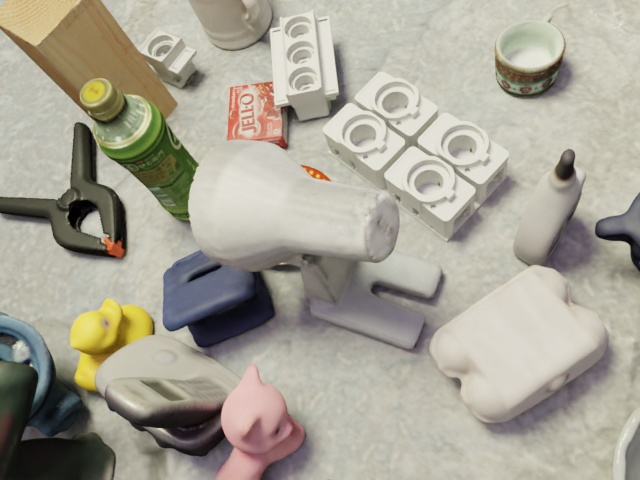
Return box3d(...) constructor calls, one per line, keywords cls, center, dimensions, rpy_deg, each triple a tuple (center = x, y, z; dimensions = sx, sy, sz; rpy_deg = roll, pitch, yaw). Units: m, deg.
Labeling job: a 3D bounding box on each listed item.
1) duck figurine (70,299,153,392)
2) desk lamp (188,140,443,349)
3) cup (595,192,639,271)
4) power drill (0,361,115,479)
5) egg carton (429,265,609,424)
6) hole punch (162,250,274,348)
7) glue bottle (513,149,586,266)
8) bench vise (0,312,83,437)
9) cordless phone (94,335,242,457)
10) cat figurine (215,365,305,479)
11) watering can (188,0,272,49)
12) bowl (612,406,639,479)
box3d(cls="duck figurine", center=(-0.239, 0.111, 0.625), dimensions=(0.077, 0.086, 0.105), rpy_deg=(23, 74, 21))
box3d(cls="desk lamp", center=(0.005, 0.002, 0.544), dimensions=(0.202, 0.214, 0.118), rpy_deg=(16, 72, 19))
box3d(cls="cup", center=(0.315, 0.001, 0.539), dimensions=(0.117, 0.095, 0.091), rpy_deg=(-2, 67, 12))
box3d(cls="power drill", center=(-0.278, 0.233, 0.514), dimensions=(0.075, 0.209, 0.229), rpy_deg=(-4, 67, 12))
box3d(cls="egg carton", center=(0.187, 0.098, 0.541), dimensions=(0.150, 0.069, 0.107), rpy_deg=(-35, 64, -3))
box3d(cls="hole punch", center=(-0.118, 0.051, 0.620), dimensions=(0.108, 0.091, 0.101), rpy_deg=(-24, 64, 2))
box3d(cls="glue bottle", center=(0.218, -0.036, 0.533), dimensions=(0.037, 0.173, 0.078), rpy_deg=(33, 78, 23))
box3d(cls="bench vise", center=(-0.371, 0.121, 0.576), dimensions=(0.207, 0.220, 0.121), rpy_deg=(15, 72, 19))
box3d(cls="cordless phone", center=(-0.160, 0.136, 0.541), dimensions=(0.147, 0.185, 0.094), rpy_deg=(22, 74, 21))
box3d(cls="cat figurine", center=(-0.066, 0.188, 0.535), dimensions=(0.067, 0.118, 0.128), rpy_deg=(22, 74, 21))
box3d(cls="watering can", center=(-0.143, -0.351, 0.737), dimensions=(0.172, 0.194, 0.101), rpy_deg=(22, 74, 21))
box3d(cls="bowl", center=(0.318, 0.205, 0.463), dimensions=(0.167, 0.075, 0.167), rpy_deg=(-5, 67, 11))
